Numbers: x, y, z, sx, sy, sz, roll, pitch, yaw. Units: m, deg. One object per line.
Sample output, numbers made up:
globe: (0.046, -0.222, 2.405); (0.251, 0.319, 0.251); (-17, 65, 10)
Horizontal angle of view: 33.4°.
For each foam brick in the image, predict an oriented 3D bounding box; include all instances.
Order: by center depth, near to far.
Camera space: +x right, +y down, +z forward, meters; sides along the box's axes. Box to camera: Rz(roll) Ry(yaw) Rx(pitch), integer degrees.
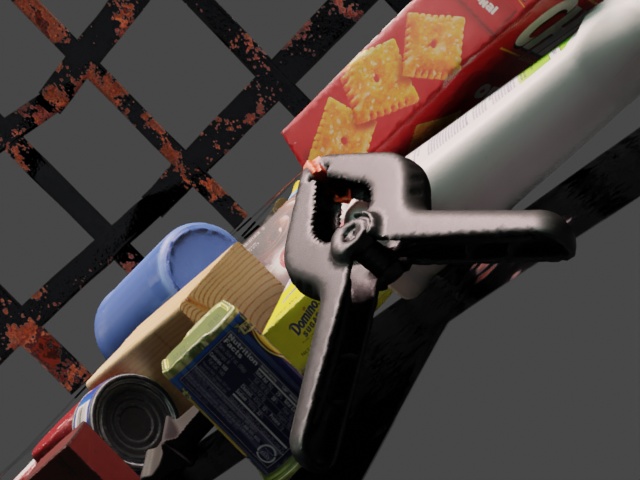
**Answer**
foam brick: (-0.174, 0.187, 0.803); (0.053, 0.078, 0.051); (-41, 5, 9)

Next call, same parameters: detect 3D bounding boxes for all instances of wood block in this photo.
wood block: (-0.110, 0.098, 0.927); (0.206, 0.091, 0.090); (-37, 10, 49)

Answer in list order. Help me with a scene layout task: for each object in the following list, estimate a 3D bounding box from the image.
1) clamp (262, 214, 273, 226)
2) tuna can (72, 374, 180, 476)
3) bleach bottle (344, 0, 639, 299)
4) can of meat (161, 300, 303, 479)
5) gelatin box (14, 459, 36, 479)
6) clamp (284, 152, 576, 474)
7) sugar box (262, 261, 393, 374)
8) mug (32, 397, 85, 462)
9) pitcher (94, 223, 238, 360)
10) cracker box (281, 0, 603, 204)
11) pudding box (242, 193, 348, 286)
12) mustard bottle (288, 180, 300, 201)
clamp: (-0.078, 0.052, 1.117); (0.171, 0.039, 0.120); (-54, -26, -45)
tuna can: (-0.157, 0.154, 0.876); (0.034, 0.086, 0.086); (-36, 10, 44)
bleach bottle: (0.129, -0.072, 0.630); (0.251, 0.068, 0.102); (-40, 9, 19)
can of meat: (-0.040, 0.081, 0.588); (0.057, 0.084, 0.102); (-45, 5, -8)
gelatin box: (-0.239, 0.232, 0.947); (0.030, 0.073, 0.089); (-38, 7, 38)
clamp: (0.022, 0.015, 0.556); (0.164, 0.036, 0.210); (-46, 31, 3)
sugar box: (0.013, 0.029, 0.784); (0.093, 0.048, 0.176); (-43, 7, 10)
mug: (-0.194, 0.184, 0.937); (0.093, 0.081, 0.117); (-44, 6, -1)
pitcher: (-0.172, 0.082, 1.252); (0.144, 0.149, 0.243); (-35, -4, -33)
cracker box: (0.103, -0.109, 0.728); (0.214, 0.072, 0.163); (-41, -23, 26)
pudding box: (-0.006, 0.001, 0.941); (0.113, 0.039, 0.090); (-45, 43, 6)
mustard bottle: (-0.026, -0.003, 1.061); (0.191, 0.058, 0.096); (-58, -3, -26)
